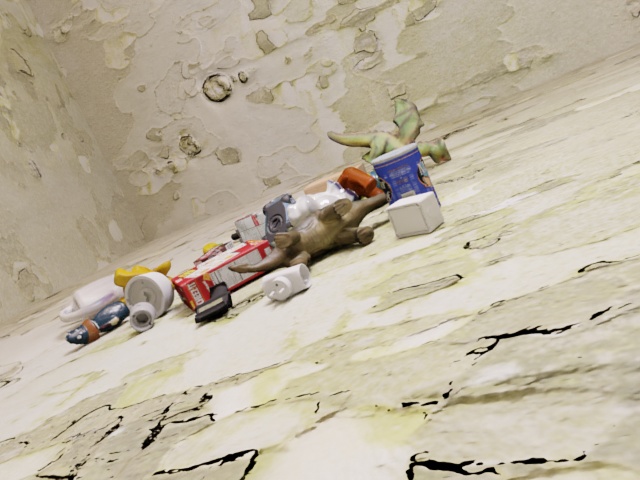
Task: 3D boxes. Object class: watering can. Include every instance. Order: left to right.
[{"bbox_3d":[-0.674,0.176,1.553,0.227,0.103,0.346,-28,12,-29],"label":"watering can"}]

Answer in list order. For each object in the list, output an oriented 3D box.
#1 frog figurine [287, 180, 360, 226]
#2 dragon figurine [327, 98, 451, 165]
[{"bbox_3d":[0.004,-0.063,1.250,0.161,0.139,0.120,-34,-28,-19],"label":"frog figurine"},{"bbox_3d":[0.228,-0.340,1.660,0.240,0.413,0.122,-60,-19,14],"label":"dragon figurine"}]
